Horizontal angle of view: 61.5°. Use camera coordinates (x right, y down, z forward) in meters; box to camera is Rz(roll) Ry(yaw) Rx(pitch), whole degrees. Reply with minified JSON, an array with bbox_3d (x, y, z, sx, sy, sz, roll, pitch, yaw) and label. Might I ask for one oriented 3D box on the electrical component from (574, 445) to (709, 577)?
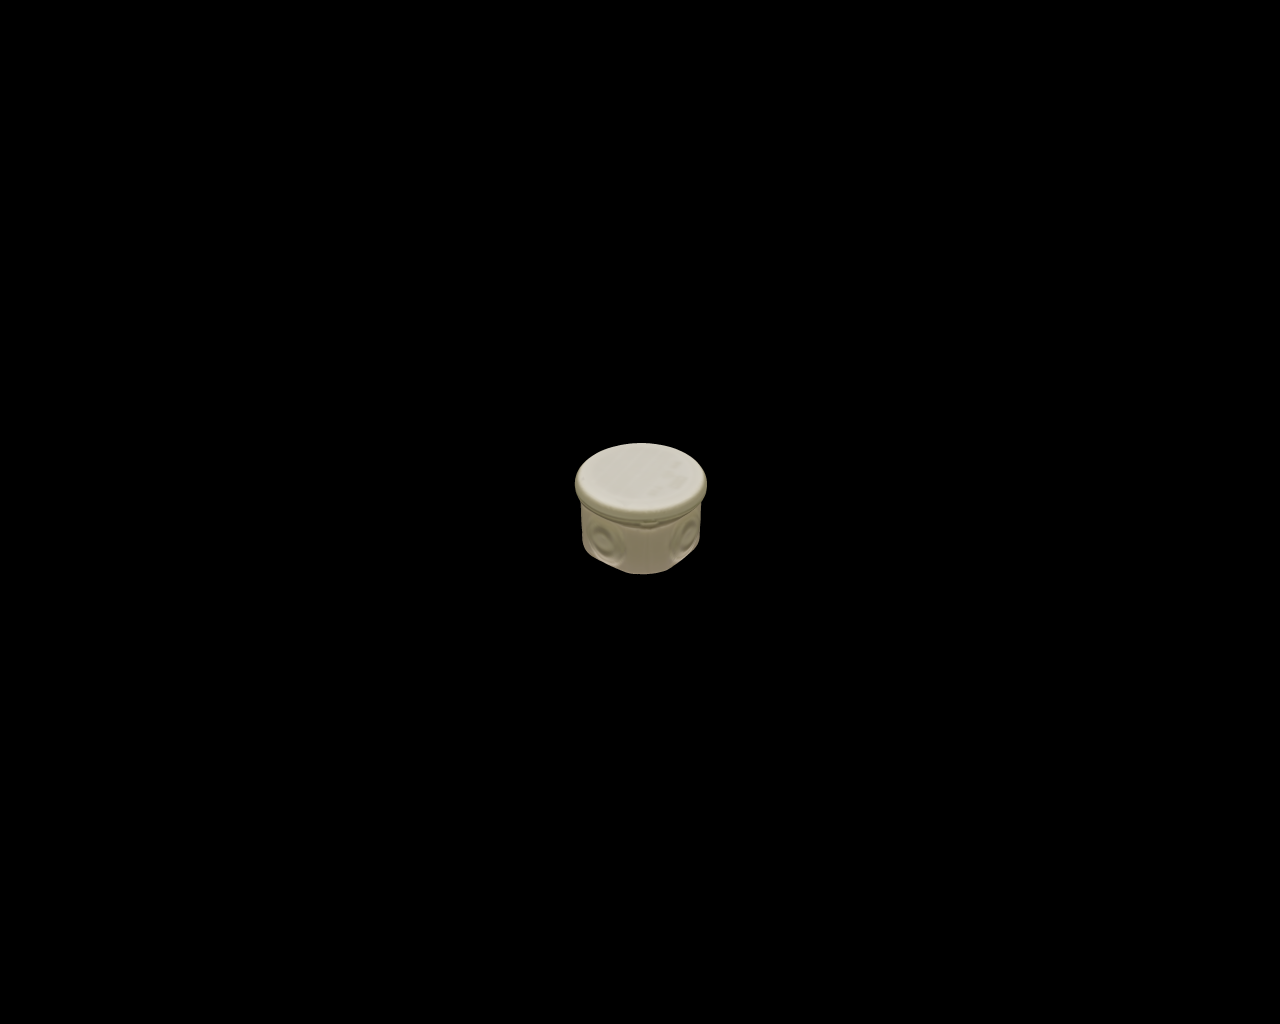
[{"bbox_3d":[0.001,-0.003,0.650,0.080,0.050,0.080,0,34,0],"label":"electrical component"}]
